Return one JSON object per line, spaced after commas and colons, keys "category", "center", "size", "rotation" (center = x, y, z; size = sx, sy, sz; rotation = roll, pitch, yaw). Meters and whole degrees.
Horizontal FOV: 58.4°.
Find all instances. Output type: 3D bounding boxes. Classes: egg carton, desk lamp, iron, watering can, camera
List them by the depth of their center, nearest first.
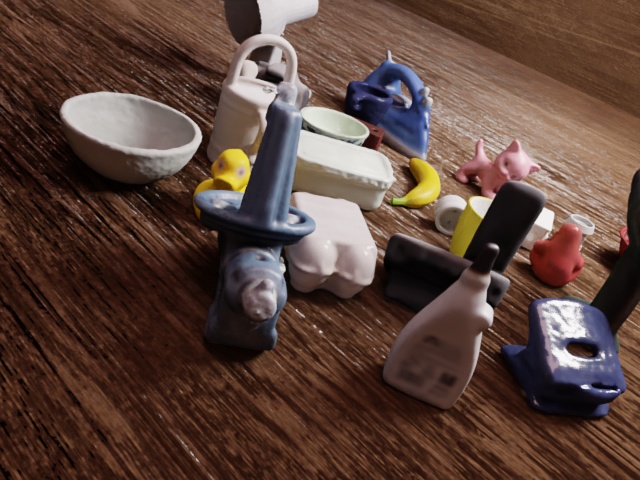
{"category": "egg carton", "center": [0.006, 0.002, 0.674], "size": [0.107, 0.069, 0.150], "rotation": [9, 32, -19]}
{"category": "watering can", "center": [-0.097, -0.201, 0.818], "size": [0.101, 0.194, 0.172], "rotation": [-11, 42, -42]}
{"category": "camera", "center": [-0.101, -0.262, 1.009], "size": [0.143, 0.101, 0.137], "rotation": [24, 30, 6]}
{"category": "desk lamp", "center": [-0.093, -0.393, 1.116], "size": [0.204, 0.213, 0.117], "rotation": [-14, 44, -45]}
{"category": "iron", "center": [0.168, -0.278, 1.161], "size": [0.119, 0.141, 0.257], "rotation": [1, 35, -31]}

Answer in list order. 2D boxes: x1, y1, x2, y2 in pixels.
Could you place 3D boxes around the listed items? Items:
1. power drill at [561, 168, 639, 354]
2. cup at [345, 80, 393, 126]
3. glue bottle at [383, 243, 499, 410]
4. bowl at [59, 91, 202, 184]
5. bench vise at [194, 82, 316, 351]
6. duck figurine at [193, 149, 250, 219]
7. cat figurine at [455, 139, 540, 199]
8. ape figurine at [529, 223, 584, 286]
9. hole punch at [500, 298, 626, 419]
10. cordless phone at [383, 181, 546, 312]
{"category": "power drill", "center": [0.391, 0.031, 0.726], "size": [0.075, 0.208, 0.230], "rotation": [21, 30, 2]}
{"category": "cup", "center": [0.078, -0.243, 1.095], "size": [0.091, 0.095, 0.118], "rotation": [30, 31, 16]}
{"category": "glue bottle", "center": [0.121, 0.075, 0.521], "size": [0.078, 0.173, 0.037], "rotation": [24, 30, 6]}
{"category": "bowl", "center": [-0.237, -0.118, 0.715], "size": [0.167, 0.075, 0.167], "rotation": [15, 30, -9]}
{"category": "bench vise", "center": [-0.043, -0.020, 0.530], "size": [0.122, 0.220, 0.206], "rotation": [0, 35, -31]}
{"category": "duck figurine", "center": [-0.111, -0.073, 0.708], "size": [0.077, 0.086, 0.104], "rotation": [19, 30, -3]}
{"category": "cat figurine", "center": [0.331, -0.138, 1.057], "size": [0.067, 0.118, 0.127], "rotation": [-14, 44, -45]}
{"category": "ape figurine", "center": [0.356, 0.017, 0.844], "size": [0.077, 0.092, 0.076], "rotation": [30, 31, 17]}
{"category": "hole punch", "center": [0.269, 0.126, 0.613], "size": [0.109, 0.091, 0.101], "rotation": [10, 31, -18]}
{"category": "cordless phone", "center": [0.161, -0.001, 0.659], "size": [0.147, 0.185, 0.094], "rotation": [22, 30, 2]}
